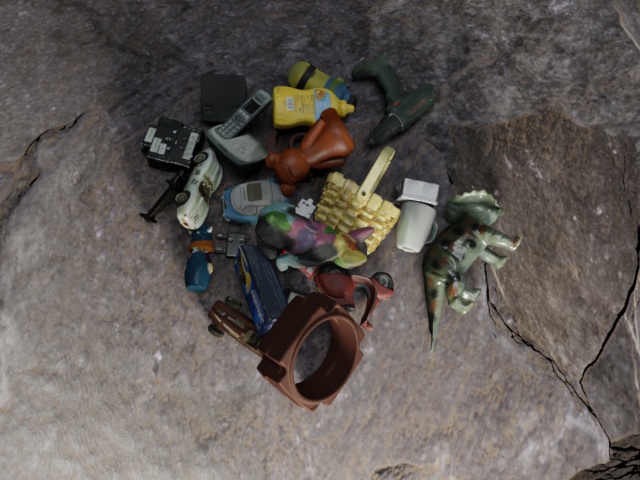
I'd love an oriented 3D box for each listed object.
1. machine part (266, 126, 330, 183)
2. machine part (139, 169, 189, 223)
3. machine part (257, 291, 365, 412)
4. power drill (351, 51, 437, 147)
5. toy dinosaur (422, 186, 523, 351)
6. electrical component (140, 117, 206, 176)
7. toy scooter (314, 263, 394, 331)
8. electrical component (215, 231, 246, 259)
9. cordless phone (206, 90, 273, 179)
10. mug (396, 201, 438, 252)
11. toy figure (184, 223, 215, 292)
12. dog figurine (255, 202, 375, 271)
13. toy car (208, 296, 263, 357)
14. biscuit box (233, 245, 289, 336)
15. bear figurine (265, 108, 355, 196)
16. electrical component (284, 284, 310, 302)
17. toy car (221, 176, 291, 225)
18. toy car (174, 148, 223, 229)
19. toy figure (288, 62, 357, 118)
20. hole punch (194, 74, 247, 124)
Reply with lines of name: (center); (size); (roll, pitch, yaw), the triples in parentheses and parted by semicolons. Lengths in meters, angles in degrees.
machine part: (-0.043, -0.223, 1.296); (0.179, 0.056, 0.179); (2, 71, -7)
machine part: (-0.346, -0.096, 1.209); (0.039, 0.084, 0.139); (39, 81, -1)
machine part: (-0.012, 0.224, 1.076); (0.201, 0.087, 0.201); (-52, 129, -18)
power drill: (0.167, -0.362, 1.354); (0.232, 0.086, 0.207); (-31, 74, -17)
toy dinosaur: (0.312, 0.037, 1.225); (0.192, 0.131, 0.405); (38, 76, 19)
electrical component: (-0.348, -0.220, 1.257); (0.134, 0.058, 0.115); (16, 69, -1)
toy scooter: (0.073, 0.128, 1.183); (0.184, 0.075, 0.135); (10, 68, -8)
electrical component: (-0.191, 0.011, 1.217); (0.094, 0.021, 0.063); (5, 70, -5)
cordless phone: (-0.155, -0.249, 1.237); (0.184, 0.088, 0.147); (-47, 66, -1)
mug: (0.225, -0.023, 1.256); (0.109, 0.081, 0.107); (28, 77, -35)
toy figure: (-0.265, 0.036, 1.183); (0.064, 0.057, 0.154); (7, 66, -10)
dog figurine: (-0.002, -0.003, 1.113); (0.219, 0.191, 0.108); (-1, 56, 28)
toy car: (-0.148, 0.199, 1.132); (0.202, 0.053, 0.089); (34, 97, 3)
biscuit box: (-0.123, 0.103, 1.135); (0.063, 0.059, 0.203); (-1, 48, -31)
bear figurine: (-0.021, -0.195, 1.212); (0.196, 0.132, 0.120); (-30, 112, 10)
electrical component: (-0.063, 0.164, 1.169); (0.075, 0.047, 0.119); (23, 69, 2)
toy car: (-0.143, -0.094, 1.217); (0.162, 0.103, 0.109); (-2, 71, -10)
toy car: (-0.268, -0.117, 1.205); (0.056, 0.073, 0.202); (3, 56, 20)
toy figure: (0.006, -0.377, 1.333); (0.180, 0.089, 0.082); (29, 52, 6)
hole punch: (-0.232, -0.339, 1.306); (0.142, 0.092, 0.115); (2, 102, -9)
